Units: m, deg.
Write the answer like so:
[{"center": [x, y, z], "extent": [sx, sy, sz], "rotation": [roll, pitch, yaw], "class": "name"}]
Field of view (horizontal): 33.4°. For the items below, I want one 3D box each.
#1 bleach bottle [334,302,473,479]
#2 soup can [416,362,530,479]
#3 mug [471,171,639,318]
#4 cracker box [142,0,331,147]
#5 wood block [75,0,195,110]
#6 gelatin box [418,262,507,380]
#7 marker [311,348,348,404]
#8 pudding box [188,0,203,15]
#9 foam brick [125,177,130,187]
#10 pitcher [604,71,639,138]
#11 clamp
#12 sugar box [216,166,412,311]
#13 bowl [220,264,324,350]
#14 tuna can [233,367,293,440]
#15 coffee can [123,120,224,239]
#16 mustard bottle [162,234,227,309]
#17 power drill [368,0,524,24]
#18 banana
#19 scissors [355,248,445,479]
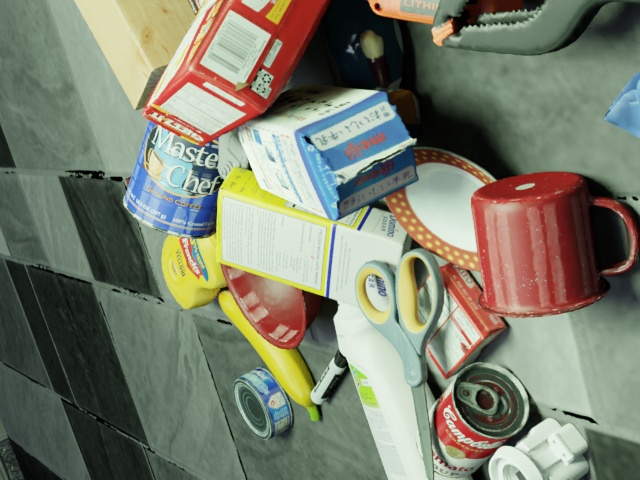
[{"center": [0.074, 0.154, 1.010], "extent": [0.251, 0.068, 0.103], "rotation": [68, 161, -2], "class": "bleach bottle"}, {"center": [0.129, 0.157, 0.921], "extent": [0.068, 0.068, 0.102], "rotation": [54, 150, 19], "class": "soup can"}, {"center": [0.161, 0.000, 0.741], "extent": [0.117, 0.093, 0.081], "rotation": [-4, 106, 27], "class": "mug"}, {"center": [-0.060, -0.168, 0.853], "extent": [0.072, 0.164, 0.214], "rotation": [30, 169, -15], "class": "cracker box"}, {"center": [-0.195, -0.256, 1.119], "extent": [0.206, 0.090, 0.091], "rotation": [60, 151, 8], "class": "wood block"}, {"center": [0.114, 0.068, 0.917], "extent": [0.073, 0.030, 0.089], "rotation": [57, 150, 19], "class": "gelatin box"}, {"center": [0.013, 0.145, 1.151], "extent": [0.020, 0.020, 0.121], "rotation": [55, 149, 19], "class": "marker"}, {"center": [-0.082, -0.217, 1.013], "extent": [0.090, 0.039, 0.113], "rotation": [-19, 95, 61], "class": "pudding box"}, {"center": [-0.177, -0.058, 1.251], "extent": [0.053, 0.078, 0.051], "rotation": [14, 122, 53], "class": "foam brick"}, {"center": [0.260, 0.008, 0.547], "extent": [0.149, 0.144, 0.243], "rotation": [27, 138, 65], "class": "pitcher"}, {"center": [0.151, -0.159, 0.619], "extent": [0.164, 0.036, 0.210], "rotation": [52, 138, -2], "class": "clamp"}, {"center": [-0.006, 0.001, 0.967], "extent": [0.176, 0.048, 0.093], "rotation": [16, 133, 11], "class": "sugar box"}, {"center": [-0.043, 0.031, 1.120], "extent": [0.162, 0.055, 0.162], "rotation": [39, 141, 39], "class": "bowl"}, {"center": [-0.071, 0.203, 1.319], "extent": [0.086, 0.033, 0.086], "rotation": [39, 142, 39], "class": "tuna can"}, {"center": [-0.130, -0.086, 1.075], "extent": [0.103, 0.102, 0.140], "rotation": [40, 118, 37], "class": "coffee can"}, {"center": [-0.131, 0.013, 1.247], "extent": [0.192, 0.058, 0.096], "rotation": [-37, 66, 60], "class": "mustard bottle"}, {"center": [0.091, -0.229, 0.675], "extent": [0.185, 0.057, 0.188], "rotation": [16, 132, 28], "class": "power drill"}, {"center": [-0.061, 0.123, 1.239], "extent": [0.198, 0.037, 0.070], "rotation": [52, 148, 22], "class": "banana"}, {"center": [0.067, 0.103, 0.915], "extent": [0.096, 0.016, 0.202], "rotation": [14, 107, 39], "class": "scissors"}]
